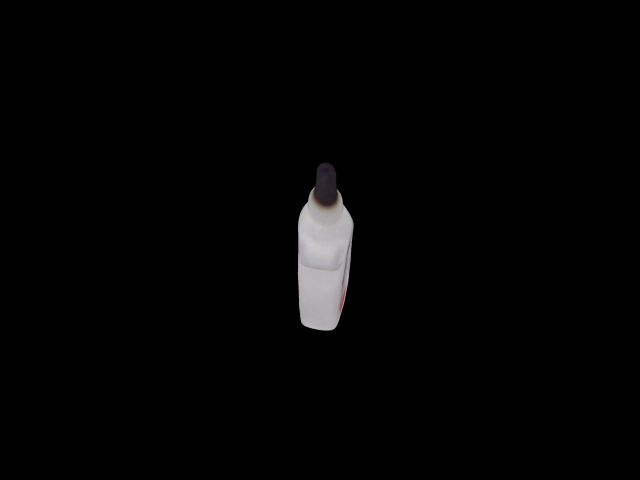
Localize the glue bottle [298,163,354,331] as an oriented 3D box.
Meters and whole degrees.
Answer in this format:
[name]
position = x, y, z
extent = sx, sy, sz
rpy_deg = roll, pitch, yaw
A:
[glue bottle]
position = 0.004, 0.001, 0.400
extent = 0.037, 0.173, 0.078
rpy_deg = 6, 63, 4
